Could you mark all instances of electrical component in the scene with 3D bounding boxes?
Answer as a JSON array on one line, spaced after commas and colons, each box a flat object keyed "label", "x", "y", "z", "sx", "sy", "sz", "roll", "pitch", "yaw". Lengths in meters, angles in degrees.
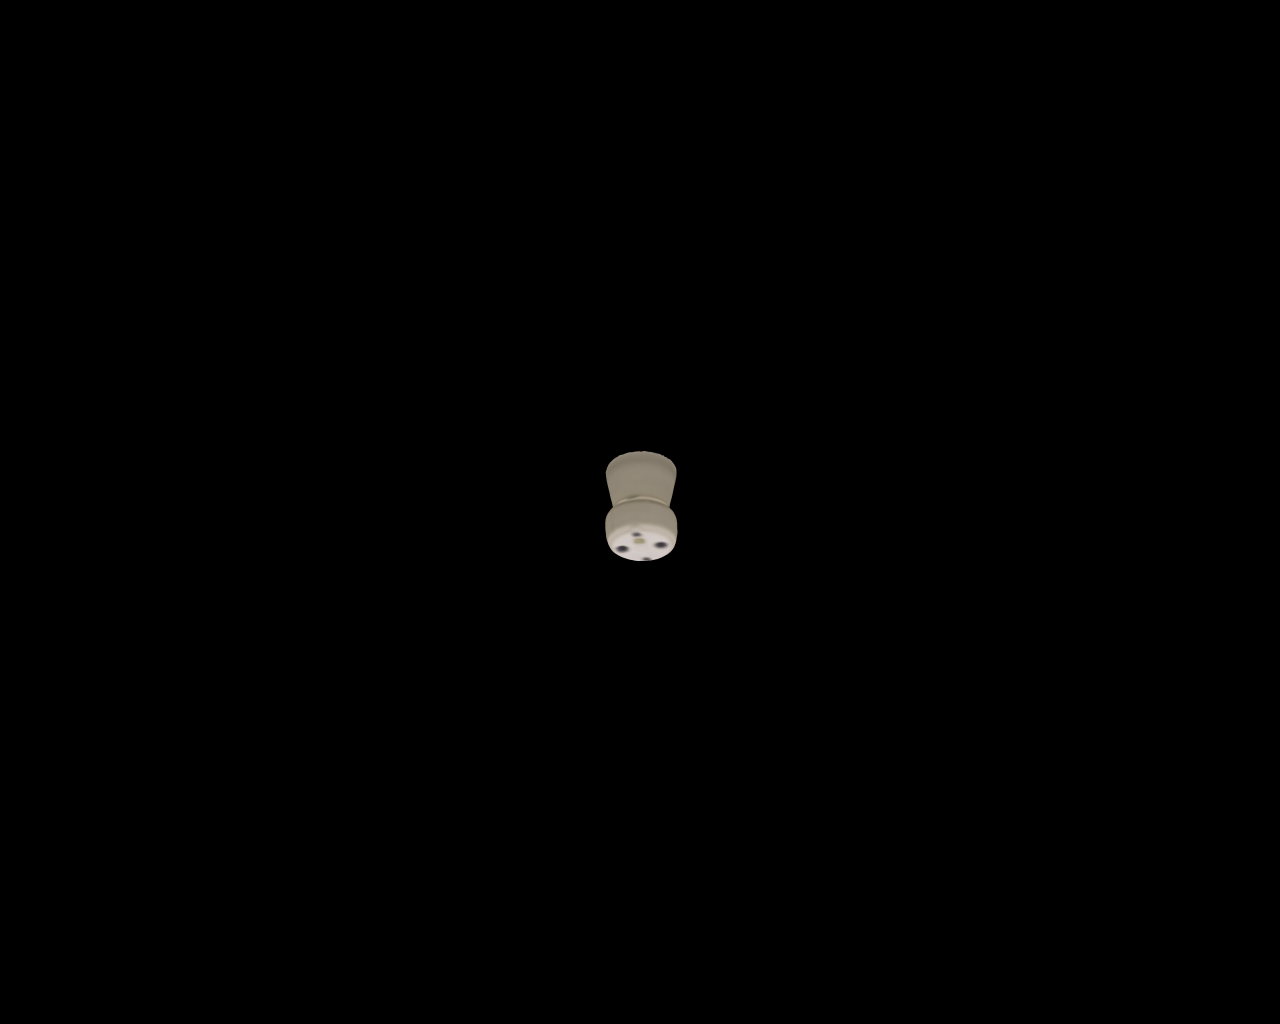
[{"label": "electrical component", "x": 0.001, "y": -0.003, "z": 0.650, "sx": 0.045, "sy": 0.055, "sz": 0.044, "roll": 0, "pitch": -31, "yaw": 0}]
